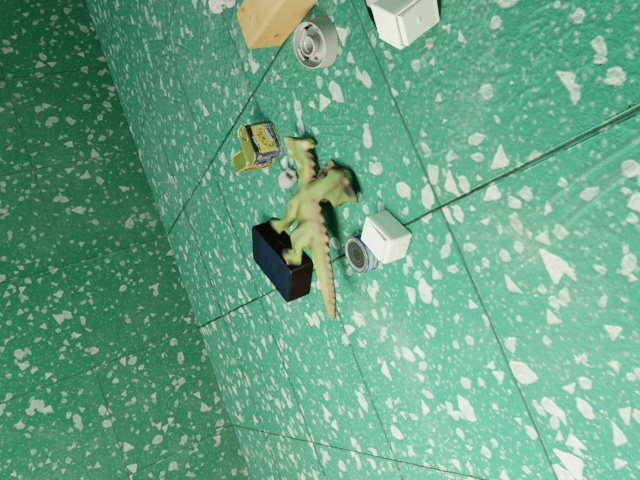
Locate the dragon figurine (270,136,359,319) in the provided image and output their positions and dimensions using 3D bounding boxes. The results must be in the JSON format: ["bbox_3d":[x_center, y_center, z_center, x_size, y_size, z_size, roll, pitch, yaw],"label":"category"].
[{"bbox_3d":[0.003,-0.057,1.136,0.123,0.417,0.238,-8,-30,-35],"label":"dragon figurine"}]
